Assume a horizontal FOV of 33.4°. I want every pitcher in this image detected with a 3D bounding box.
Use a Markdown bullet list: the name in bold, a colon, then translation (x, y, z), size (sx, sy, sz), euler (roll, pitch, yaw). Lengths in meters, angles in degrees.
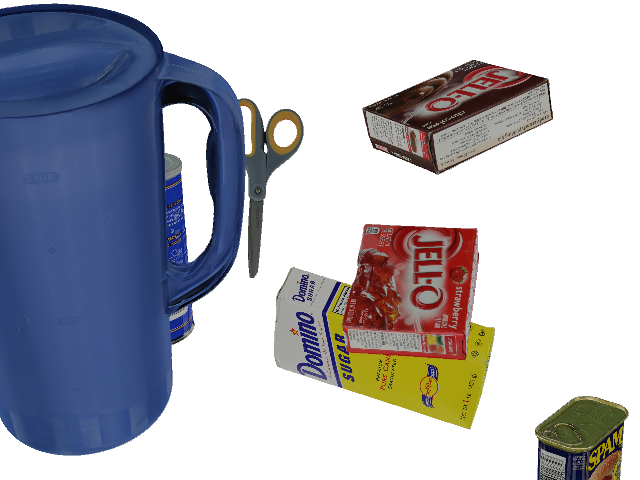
- **pitcher**: translation (-0.134, 0.001, 0.598), size (0.149, 0.243, 0.144), euler (28, 44, 34)

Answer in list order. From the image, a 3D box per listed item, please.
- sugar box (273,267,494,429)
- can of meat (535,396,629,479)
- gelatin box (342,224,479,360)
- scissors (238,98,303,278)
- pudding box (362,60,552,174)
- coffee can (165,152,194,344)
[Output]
- **sugar box**: translation (0.049, 0.089, 0.879), size (0.176, 0.093, 0.048), euler (14, 46, 11)
- **can of meat**: translation (0.244, 0.207, 1.003), size (0.058, 0.084, 0.101), euler (14, 24, 38)
- **gelatin box**: translation (0.057, 0.029, 0.656), size (0.073, 0.089, 0.030), euler (3, -44, 14)
- **scissors**: translation (-0.053, -0.064, 1.194), size (0.096, 0.202, 0.016), euler (-11, -8, -12)
- **pudding box**: translation (0.103, -0.095, 0.803), size (0.113, 0.039, 0.090), euler (-28, 28, -20)
- **coffee can**: translation (-0.157, 0.007, 0.856), size (0.103, 0.140, 0.103), euler (-2, 17, 1)
